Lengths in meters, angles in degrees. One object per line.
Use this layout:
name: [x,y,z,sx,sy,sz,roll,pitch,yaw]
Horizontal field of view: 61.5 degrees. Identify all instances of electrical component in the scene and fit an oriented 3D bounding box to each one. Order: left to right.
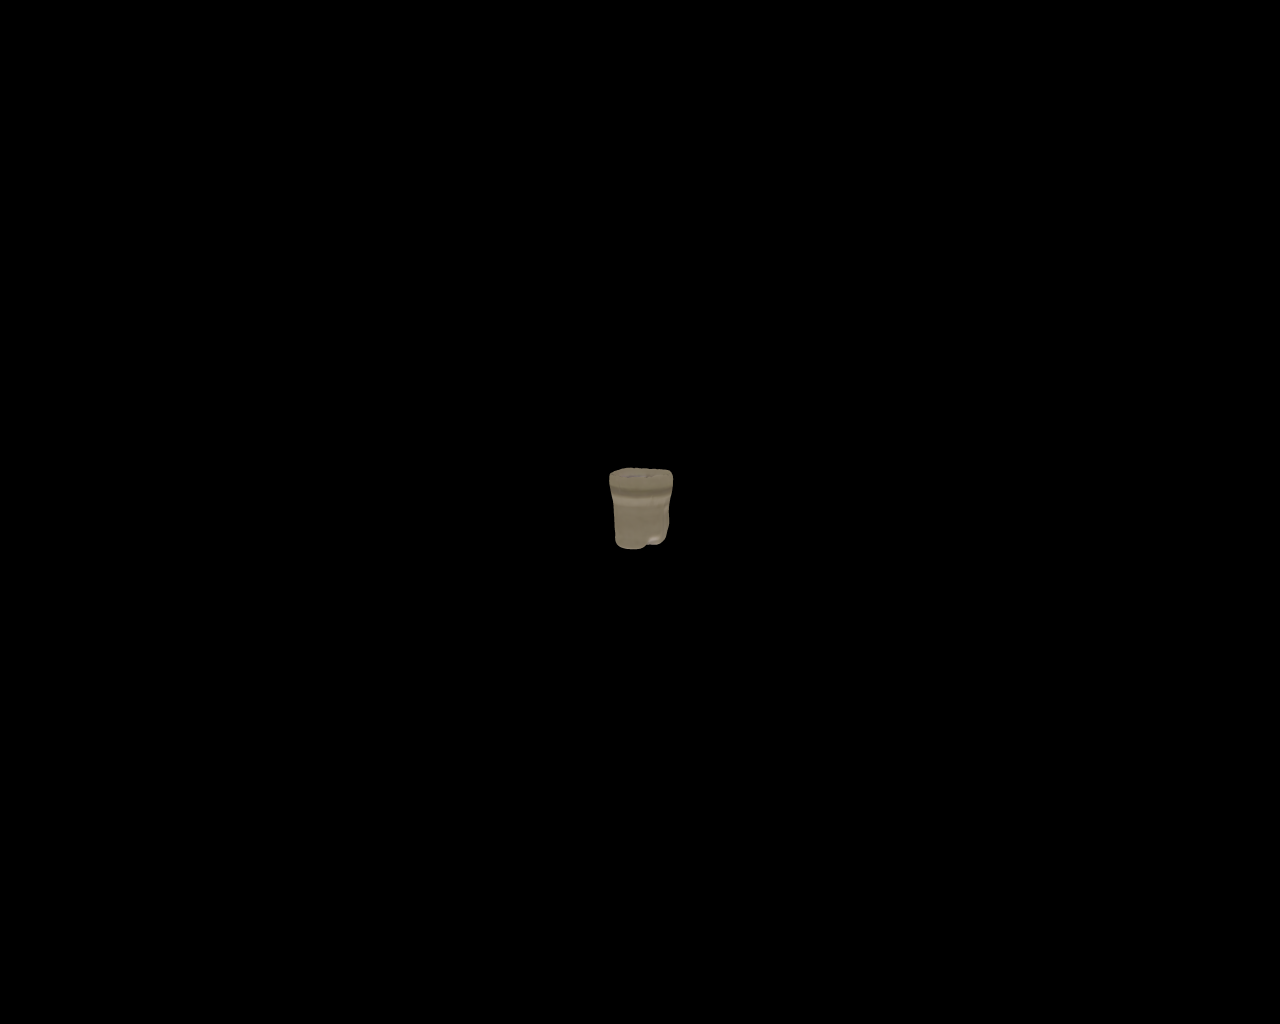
electrical component: [0.001,-0.003,0.650,0.040,0.046,0.040,0,12,0]
